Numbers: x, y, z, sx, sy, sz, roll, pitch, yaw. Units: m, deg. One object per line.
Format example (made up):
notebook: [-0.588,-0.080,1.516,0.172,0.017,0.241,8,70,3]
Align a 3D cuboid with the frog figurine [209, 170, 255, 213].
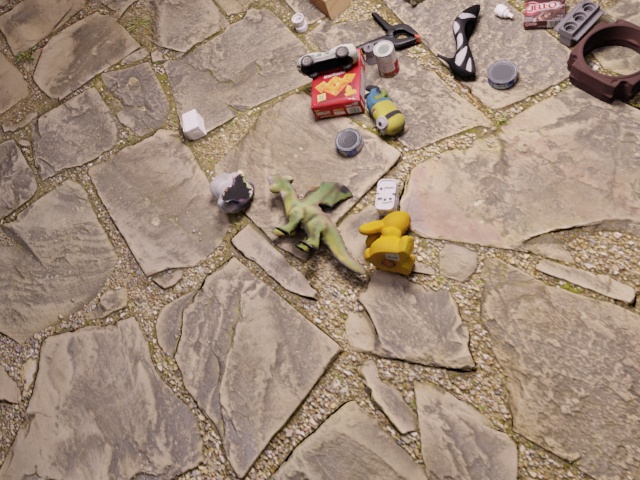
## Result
frog figurine: [-0.285,-0.150,1.633,0.159,0.122,0.139,-4,71,57]

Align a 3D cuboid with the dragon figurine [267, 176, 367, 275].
dragon figurine: [0.005,-0.075,1.494,0.413,0.120,0.246,27,70,18]
